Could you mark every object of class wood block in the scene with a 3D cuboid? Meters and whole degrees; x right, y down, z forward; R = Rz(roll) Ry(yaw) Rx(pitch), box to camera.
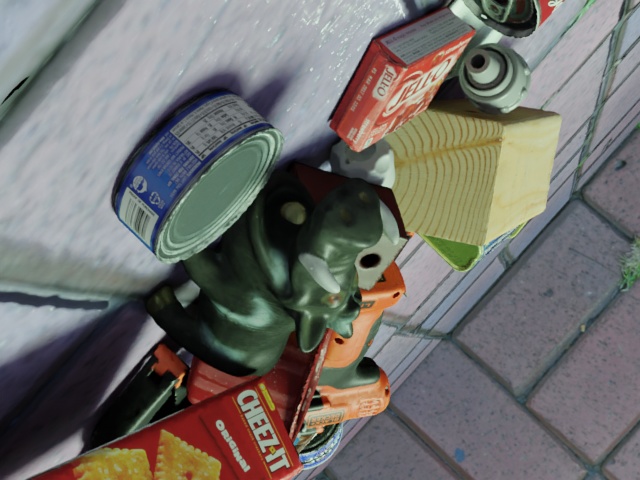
[{"bbox_3d":[0.120,-0.061,0.840,0.205,0.091,0.090,-19,119,-65],"label":"wood block"}]

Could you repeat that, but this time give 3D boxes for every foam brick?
[{"bbox_3d":[0.008,-0.008,0.690,0.078,0.051,0.053,13,129,-28],"label":"foam brick"}]

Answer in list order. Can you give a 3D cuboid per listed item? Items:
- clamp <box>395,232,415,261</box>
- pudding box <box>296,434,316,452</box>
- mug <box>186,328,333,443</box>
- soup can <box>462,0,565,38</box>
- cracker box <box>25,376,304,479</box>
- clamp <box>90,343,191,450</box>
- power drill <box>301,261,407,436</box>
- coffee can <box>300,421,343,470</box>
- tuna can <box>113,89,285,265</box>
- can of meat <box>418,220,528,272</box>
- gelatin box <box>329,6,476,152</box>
[{"bbox_3d":[0.061,-0.017,0.955,0.120,0.039,0.171,-63,171,19],"label":"clamp"},{"bbox_3d":[-0.045,0.173,1.072,0.113,0.090,0.039,-41,168,-28],"label":"pudding box"},{"bbox_3d":[-0.039,0.078,0.754,0.093,0.081,0.117,13,95,-84],"label":"mug"},{"bbox_3d":[0.134,-0.179,0.635,0.102,0.068,0.068,-45,168,-14],"label":"soup can"},{"bbox_3d":[-0.136,0.164,0.606,0.164,0.072,0.213,-32,170,36],"label":"cracker box"},{"bbox_3d":[-0.147,0.156,0.793,0.164,0.036,0.210,-37,162,-41],"label":"clamp"},{"bbox_3d":[-0.016,0.089,0.864,0.184,0.057,0.188,-8,138,-22],"label":"power drill"},{"bbox_3d":[-0.025,0.194,1.174,0.102,0.103,0.140,-45,167,-13],"label":"coffee can"},{"bbox_3d":[-0.059,-0.031,0.518,0.086,0.034,0.086,-45,167,-13],"label":"tuna can"},{"bbox_3d":[0.139,-0.028,1.046,0.083,0.102,0.058,-35,163,-38],"label":"can of meat"},{"bbox_3d":[0.052,-0.103,0.680,0.089,0.030,0.073,-35,163,-45],"label":"gelatin box"}]
